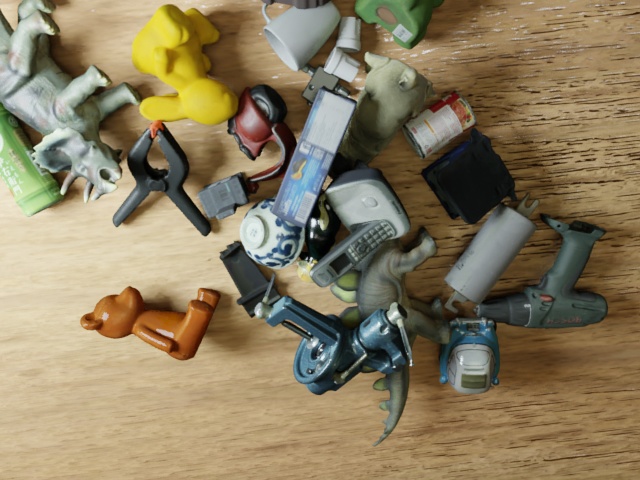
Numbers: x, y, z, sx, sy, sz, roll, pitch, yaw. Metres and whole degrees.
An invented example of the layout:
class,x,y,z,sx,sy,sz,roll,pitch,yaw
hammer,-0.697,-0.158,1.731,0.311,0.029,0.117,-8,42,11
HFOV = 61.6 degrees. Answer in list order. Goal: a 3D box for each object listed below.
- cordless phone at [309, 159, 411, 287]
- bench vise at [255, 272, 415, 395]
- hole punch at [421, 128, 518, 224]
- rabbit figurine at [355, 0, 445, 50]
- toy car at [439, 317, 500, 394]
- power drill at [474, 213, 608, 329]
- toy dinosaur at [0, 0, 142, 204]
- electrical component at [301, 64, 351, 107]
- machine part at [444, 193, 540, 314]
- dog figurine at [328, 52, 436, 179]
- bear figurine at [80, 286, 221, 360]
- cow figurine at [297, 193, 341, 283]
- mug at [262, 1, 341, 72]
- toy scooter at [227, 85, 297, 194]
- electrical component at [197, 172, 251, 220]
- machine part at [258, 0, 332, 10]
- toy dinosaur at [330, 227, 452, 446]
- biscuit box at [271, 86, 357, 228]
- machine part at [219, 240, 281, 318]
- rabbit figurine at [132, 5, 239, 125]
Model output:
class,x,y,z,sx,sy,sz,roll,pitch,yaw
cordless phone,0.038,-0.019,0.830,0.184,0.089,0.146,-42,134,-1
bench vise,0.014,0.149,0.836,0.240,0.129,0.223,34,130,-22
hole punch,0.246,-0.099,0.900,0.116,0.092,0.142,-38,99,-6
rabbit figurine,0.144,-0.403,0.796,0.121,0.159,0.170,32,85,0
toy car,0.268,0.215,0.946,0.109,0.103,0.161,0,127,7
power drill,0.404,0.061,0.946,0.232,0.086,0.207,9,99,-5
toy dinosaur,-0.426,-0.235,0.817,0.192,0.131,0.404,-42,96,7
electrical component,0.000,-0.247,0.878,0.094,0.021,0.063,31,101,-10
machine part,0.294,0.024,0.932,0.079,0.079,0.243,33,101,-10
dog figurine,0.081,-0.172,0.829,0.121,0.172,0.190,29,94,2
bear figurine,-0.285,0.122,0.909,0.196,0.120,0.132,25,98,-3
cow figurine,0.000,-0.001,0.899,0.068,0.098,0.167,7,99,-6
mug,-0.030,-0.335,0.832,0.107,0.081,0.109,-40,95,-4
toy scooter,-0.090,-0.149,0.872,0.135,0.075,0.183,-33,97,23
electrical component,-0.155,-0.069,0.865,0.075,0.119,0.047,-21,104,5
machine part,-0.040,-0.426,0.784,0.179,0.056,0.179,0,79,0
toy dinosaur,0.122,0.136,0.942,0.199,0.105,0.470,-9,95,7
biscuit box,-0.009,-0.122,0.800,0.059,0.063,0.202,23,109,-4
machine part,-0.128,0.068,0.942,0.084,0.039,0.138,-26,105,9
rabbit figurine,-0.204,-0.242,0.815,0.162,0.122,0.173,-38,99,15
